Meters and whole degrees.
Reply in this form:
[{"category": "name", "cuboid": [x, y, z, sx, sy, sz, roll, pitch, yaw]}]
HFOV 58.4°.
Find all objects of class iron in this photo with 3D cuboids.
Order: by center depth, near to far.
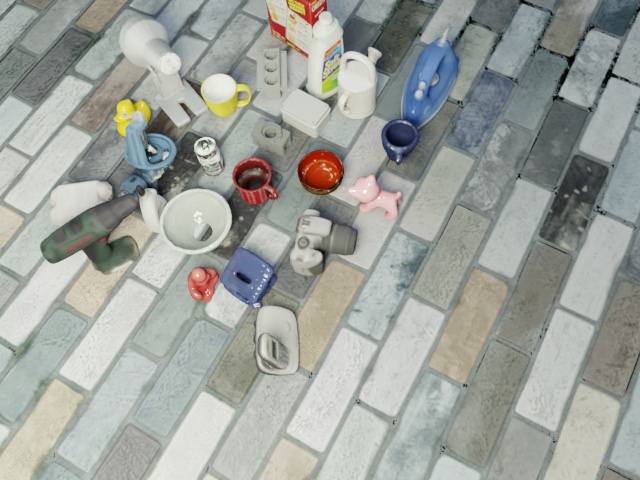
[{"category": "iron", "cuboid": [0.272, -0.401, 1.442, 0.118, 0.141, 0.258, 21, 70, 11]}]

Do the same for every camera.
[{"category": "camera", "cuboid": [0.012, 0.005, 1.303, 0.136, 0.101, 0.143, 10, 68, 6]}]

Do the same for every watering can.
[{"category": "watering can", "cuboid": [0.094, -0.402, 1.420, 0.101, 0.194, 0.173, 8, 68, 6]}]

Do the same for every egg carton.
[{"category": "egg carton", "cuboid": [-0.571, -0.085, 1.377, 0.150, 0.069, 0.107, -9, 67, -2]}]

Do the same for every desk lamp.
[{"category": "desk lamp", "cuboid": [-0.389, -0.429, 1.437, 0.118, 0.213, 0.203, -38, 71, -13]}]

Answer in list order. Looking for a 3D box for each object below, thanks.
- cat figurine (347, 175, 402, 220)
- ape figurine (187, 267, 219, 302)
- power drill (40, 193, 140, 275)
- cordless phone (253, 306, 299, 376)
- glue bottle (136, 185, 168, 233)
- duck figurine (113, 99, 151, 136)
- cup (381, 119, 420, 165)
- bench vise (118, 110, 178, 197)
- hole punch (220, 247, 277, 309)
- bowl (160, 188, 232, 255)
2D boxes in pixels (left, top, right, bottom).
[{"category": "cat figurine", "cuboid": [0.130, -0.109, 1.337, 0.127, 0.118, 0.067, 12, 68, 7]}, {"category": "ape figurine", "cuboid": [-0.266, 0.090, 1.281, 0.078, 0.092, 0.076, -37, 71, -12]}, {"category": "power drill", "cuboid": [-0.480, -0.005, 1.265, 0.230, 0.208, 0.075, -28, 69, -9]}, {"category": "cordless phone", "cuboid": [-0.097, 0.198, 1.179, 0.094, 0.185, 0.147, -6, 67, 0]}, {"category": "glue bottle", "cuboid": [-0.388, -0.083, 1.313, 0.037, 0.173, 0.078, 5, 67, 4]}, {"category": "duck figurine", "cuboid": [-0.486, -0.326, 1.466, 0.077, 0.086, 0.105, 32, 72, 14]}, {"category": "cup", "cuboid": [0.192, -0.222, 1.395, 0.091, 0.095, 0.118, 4, 67, 4]}, {"category": "bench vise", "cuboid": [-0.406, -0.184, 1.331, 0.121, 0.220, 0.207, 3, 67, 4]}, {"category": "hole punch", "cuboid": [-0.161, 0.086, 1.280, 0.108, 0.091, 0.101, 31, 72, 14]}, {"category": "bowl", "cuboid": [-0.284, -0.032, 1.342, 0.167, 0.075, 0.167, -1, 67, 2]}]
